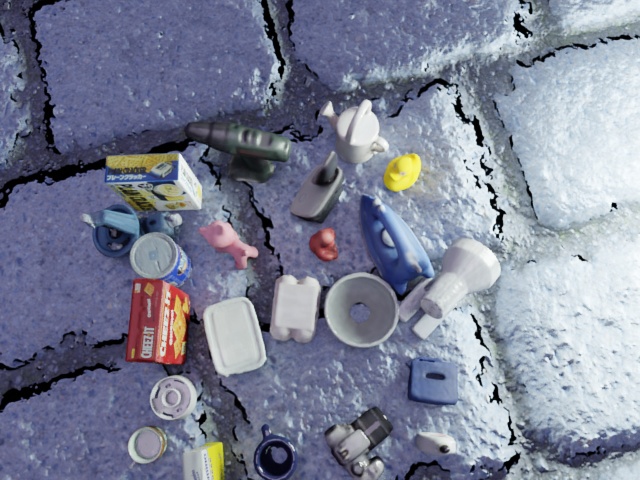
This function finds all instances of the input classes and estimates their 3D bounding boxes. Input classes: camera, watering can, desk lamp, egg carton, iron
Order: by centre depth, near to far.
[{"bbox_3d":[0.097,0.433,1.213,0.137,0.101,0.143,-37,79,-8],"label":"camera"},{"bbox_3d":[0.271,0.109,1.231,0.118,0.213,0.203,43,81,10],"label":"desk lamp"},{"bbox_3d":[-0.055,0.156,1.297,0.107,0.069,0.150,4,77,2],"label":"egg carton"},{"bbox_3d":[0.160,-0.014,1.299,0.118,0.141,0.258,-28,78,-6],"label":"iron"},{"bbox_3d":[0.079,-0.260,1.331,0.172,0.194,0.101,9,77,3],"label":"watering can"}]

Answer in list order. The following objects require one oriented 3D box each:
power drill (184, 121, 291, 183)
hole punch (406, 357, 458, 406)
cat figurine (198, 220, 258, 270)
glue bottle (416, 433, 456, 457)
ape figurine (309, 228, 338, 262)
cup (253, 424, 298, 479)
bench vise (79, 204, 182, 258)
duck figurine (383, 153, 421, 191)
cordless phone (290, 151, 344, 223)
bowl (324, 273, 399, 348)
[{"bbox_3d":[-0.178,-0.202,1.312,0.229,0.208,0.075,6,77,2],"label":"power drill"},{"bbox_3d":[0.244,0.307,1.247,0.108,0.091,0.101,6,77,2],"label":"hole punch"},{"bbox_3d":[-0.210,0.003,1.310,0.127,0.118,0.067,36,80,9],"label":"cat figurine"},{"bbox_3d":[0.246,0.423,1.177,0.078,0.173,0.037,1,76,1],"label":"glue bottle"},{"bbox_3d":[0.012,0.005,1.321,0.076,0.092,0.078,24,78,6],"label":"ape figurine"},{"bbox_3d":[-0.096,0.447,1.215,0.091,0.095,0.117,-22,77,-4],"label":"cup"},{"bbox_3d":[-0.426,-0.043,1.270,0.207,0.220,0.121,-29,78,-6],"label":"bench vise"},{"bbox_3d":[0.199,-0.171,1.365,0.104,0.086,0.077,-44,80,-9],"label":"duck figurine"},{"bbox_3d":[-0.006,-0.124,1.304,0.094,0.185,0.148,26,78,7],"label":"cordless phone"},{"bbox_3d":[0.092,0.161,1.292,0.167,0.075,0.167,0,76,1],"label":"bowl"}]
